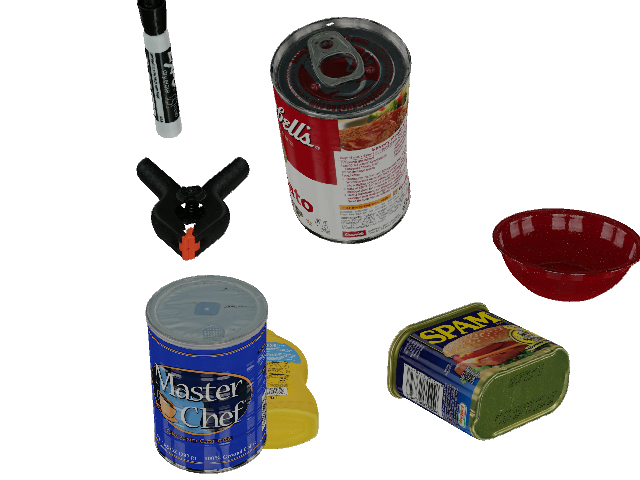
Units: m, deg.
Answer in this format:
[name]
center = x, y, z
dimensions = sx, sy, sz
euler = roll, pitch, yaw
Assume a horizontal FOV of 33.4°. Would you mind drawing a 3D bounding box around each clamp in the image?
[clamp]
center = -0.124, -0.041, 1.105
dimensions = 0.120, 0.039, 0.171
euler = -11, 38, -8

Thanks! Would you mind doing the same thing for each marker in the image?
[marker]
center = -0.111, -0.121, 0.743
dimensions = 0.020, 0.020, 0.121
euler = 0, -41, 0

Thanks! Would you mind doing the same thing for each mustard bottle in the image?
[mustard bottle]
center = -0.061, 0.159, 1.230
dimensions = 0.096, 0.058, 0.191
euler = -5, 30, -7

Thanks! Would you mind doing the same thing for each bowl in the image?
[bowl]
center = 0.268, 0.021, 1.171
dimensions = 0.162, 0.055, 0.162
euler = 0, 27, 0

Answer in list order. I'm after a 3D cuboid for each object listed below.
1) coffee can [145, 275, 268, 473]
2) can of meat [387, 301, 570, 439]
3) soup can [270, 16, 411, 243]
[coffee can]
center = -0.097, 0.116, 0.929
dimensions = 0.103, 0.140, 0.103
euler = 1, 31, -1
[can of meat]
center = 0.112, 0.091, 0.749
dimensions = 0.101, 0.057, 0.084
euler = -15, 27, -36
[soup can]
center = 0.013, -0.054, 0.550
dimensions = 0.068, 0.068, 0.102
euler = 0, -37, 5
